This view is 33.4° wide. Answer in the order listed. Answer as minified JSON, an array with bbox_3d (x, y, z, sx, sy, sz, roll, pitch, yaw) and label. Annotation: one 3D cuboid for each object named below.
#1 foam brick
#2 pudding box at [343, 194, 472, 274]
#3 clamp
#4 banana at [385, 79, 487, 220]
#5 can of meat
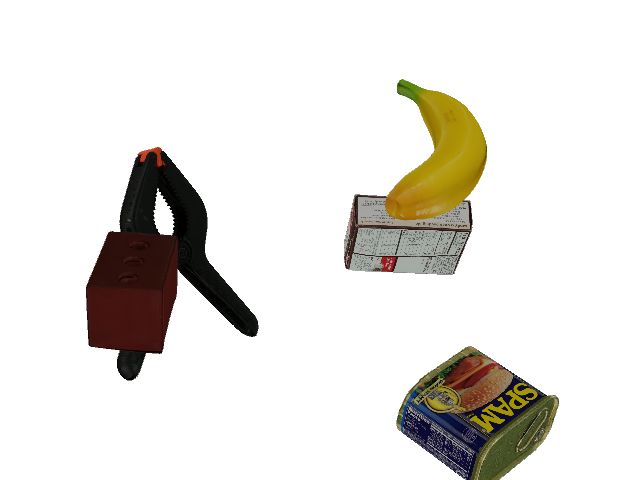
[{"bbox_3d":[-0.131,0.035,0.752,0.053,0.051,0.078,4,30,-2],"label":"foam brick"},{"bbox_3d":[0.082,-0.005,1.024,0.113,0.039,0.090,1,-30,-5],"label":"pudding box"},{"bbox_3d":[-0.133,0.017,1.016,0.036,0.210,0.164,-7,0,44],"label":"clamp"},{"bbox_3d":[0.084,-0.060,0.755,0.069,0.037,0.197,5,30,3],"label":"banana"},{"bbox_3d":[0.123,0.137,0.841,0.084,0.057,0.101,33,42,33],"label":"can of meat"}]
